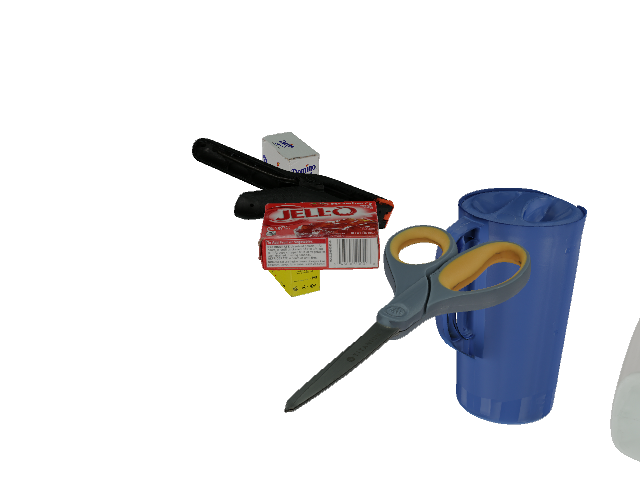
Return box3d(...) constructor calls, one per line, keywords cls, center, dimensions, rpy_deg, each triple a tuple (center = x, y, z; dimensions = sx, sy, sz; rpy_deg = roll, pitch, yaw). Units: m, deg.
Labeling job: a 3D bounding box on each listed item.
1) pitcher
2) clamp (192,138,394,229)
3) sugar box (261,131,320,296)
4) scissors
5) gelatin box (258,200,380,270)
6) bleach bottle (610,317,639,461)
box3d(cls="pitcher", center=(0.199, 0.073, 1.151), dimensions=(0.149, 0.243, 0.145), rpy_deg=(5, 20, 10))
box3d(cls="clamp", center=(-0.017, -0.042, 1.059), dimensions=(0.209, 0.036, 0.165), rpy_deg=(15, 20, -21))
box3d(cls="sugar box", center=(-0.035, -0.032, 1.273), dimensions=(0.048, 0.176, 0.093), rpy_deg=(-13, 26, -19))
box3d(cls="scissors", center=(0.035, 0.035, 0.606), dimensions=(0.201, 0.016, 0.096), rpy_deg=(-21, 35, -32))
box3d(cls="gelatin box", center=(0.000, -0.005, 0.811), dimensions=(0.089, 0.030, 0.073), rpy_deg=(-1, 22, 2))
box3d(cls="bleach bottle", center=(0.268, 0.073, 0.731), dimensions=(0.103, 0.068, 0.250), rpy_deg=(11, 23, 22))
